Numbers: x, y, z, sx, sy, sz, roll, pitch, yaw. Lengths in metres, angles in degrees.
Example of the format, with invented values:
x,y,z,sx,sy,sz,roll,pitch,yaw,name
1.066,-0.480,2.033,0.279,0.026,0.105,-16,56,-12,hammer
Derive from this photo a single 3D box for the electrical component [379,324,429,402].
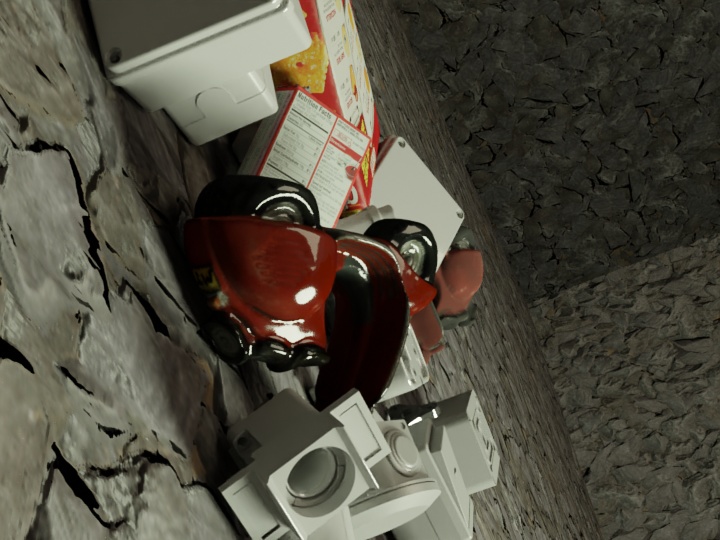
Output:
x,y,z,sx,sy,sz,roll,pitch,yaw,name
0.011,0.071,0.810,0.095,0.059,0.053,4,65,-78,electrical component

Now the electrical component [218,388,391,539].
x,y,z,sx,sy,sz,roll,pitch,yaw,name
-0.031,0.092,0.530,0.064,0.081,0.042,31,-28,57,electrical component

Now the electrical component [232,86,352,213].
x,y,z,sx,sy,sz,roll,pitch,yaw,name
-0.053,-0.085,0.788,0.096,0.061,0.061,59,23,-26,electrical component

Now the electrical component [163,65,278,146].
x,y,z,sx,sy,sz,roll,pitch,yaw,name
-0.094,-0.135,0.686,0.061,0.062,0.096,54,18,-52,electrical component

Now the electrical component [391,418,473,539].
x,y,z,sx,sy,sz,roll,pitch,yaw,name
0.050,0.167,0.796,0.096,0.061,0.061,63,11,-8,electrical component

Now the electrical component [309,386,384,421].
x,y,z,sx,sy,sz,roll,pitch,yaw,name
-0.006,0.100,0.726,0.065,0.044,0.044,63,11,-5,electrical component

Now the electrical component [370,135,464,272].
x,y,z,sx,sy,sz,roll,pitch,yaw,name
0.029,-0.047,0.976,0.108,0.056,0.108,48,46,-20,electrical component

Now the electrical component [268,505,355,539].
x,y,z,sx,sy,sz,roll,pitch,yaw,name
-0.025,0.136,0.552,0.043,0.043,0.081,55,17,-50,electrical component

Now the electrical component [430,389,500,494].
x,y,z,sx,sy,sz,roll,pitch,yaw,name
0.092,0.167,1.029,0.113,0.057,0.078,-31,100,-79,electrical component

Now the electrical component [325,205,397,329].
x,y,z,sx,sy,sz,roll,pitch,yaw,name
0.000,0.000,0.802,0.113,0.057,0.078,151,-82,-79,electrical component

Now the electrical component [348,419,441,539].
x,y,z,sx,sy,sz,roll,pitch,yaw,name
0.002,0.123,0.615,0.051,0.080,0.080,67,10,21,electrical component

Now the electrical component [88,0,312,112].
x,y,z,sx,sy,sz,roll,pitch,yaw,name
-0.096,-0.161,0.607,0.056,0.109,0.108,48,23,-69,electrical component
